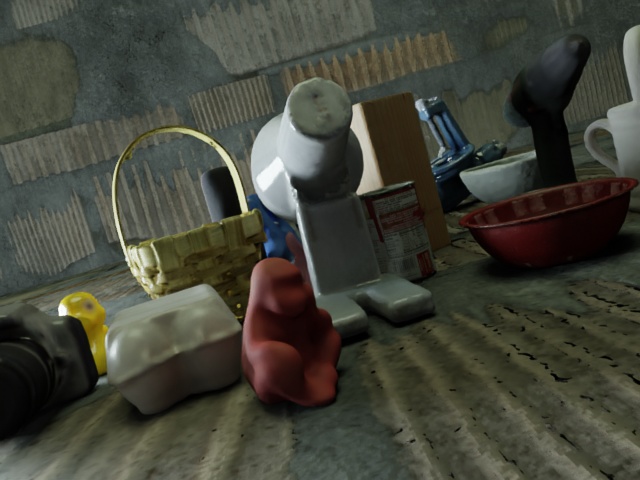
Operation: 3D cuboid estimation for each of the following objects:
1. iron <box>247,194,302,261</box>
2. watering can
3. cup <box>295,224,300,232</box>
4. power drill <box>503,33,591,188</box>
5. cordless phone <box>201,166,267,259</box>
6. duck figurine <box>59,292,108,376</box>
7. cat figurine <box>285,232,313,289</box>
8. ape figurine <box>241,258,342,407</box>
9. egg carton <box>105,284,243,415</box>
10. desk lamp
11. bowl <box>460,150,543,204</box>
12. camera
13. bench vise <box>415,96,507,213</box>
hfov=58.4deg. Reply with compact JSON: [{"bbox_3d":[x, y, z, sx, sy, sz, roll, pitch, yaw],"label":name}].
[{"bbox_3d":[-0.093,-0.019,0.986,0.118,0.141,0.258,-15,6,9],"label":"iron"},{"bbox_3d":[0.373,-0.137,0.613,0.172,0.194,0.101,-13,7,28],"label":"watering can"},{"bbox_3d":[0.004,-0.030,1.060,0.091,0.095,0.118,-12,8,31],"label":"cup"},{"bbox_3d":[0.307,-0.140,0.742,0.075,0.208,0.229,-16,6,1],"label":"power drill"},{"bbox_3d":[-0.160,-0.003,0.821,0.148,0.185,0.094,-18,7,-20],"label":"cordless phone"},{"bbox_3d":[-0.252,0.098,0.622,0.077,0.086,0.104,-17,7,-13],"label":"duck figurine"},{"bbox_3d":[0.006,0.002,0.663,0.067,0.118,0.128,-10,9,42],"label":"cat figurine"},{"bbox_3d":[-0.022,0.057,0.377,0.076,0.092,0.078,-9,9,46],"label":"ape figurine"},{"bbox_3d":[-0.121,0.085,0.478,0.107,0.069,0.150,-18,7,-16],"label":"egg carton"},{"bbox_3d":[0.010,-0.035,0.543,0.118,0.213,0.203,-17,7,-9],"label":"desk lamp"},{"bbox_3d":[0.321,-0.098,0.947,0.167,0.075,0.167,-16,6,2],"label":"bowl"},{"bbox_3d":[-0.280,0.114,0.483,0.143,0.101,0.136,-17,6,-9],"label":"camera"},{"bbox_3d":[0.263,-0.177,1.121,0.208,0.220,0.121,-21,8,-40],"label":"bench vise"}]
